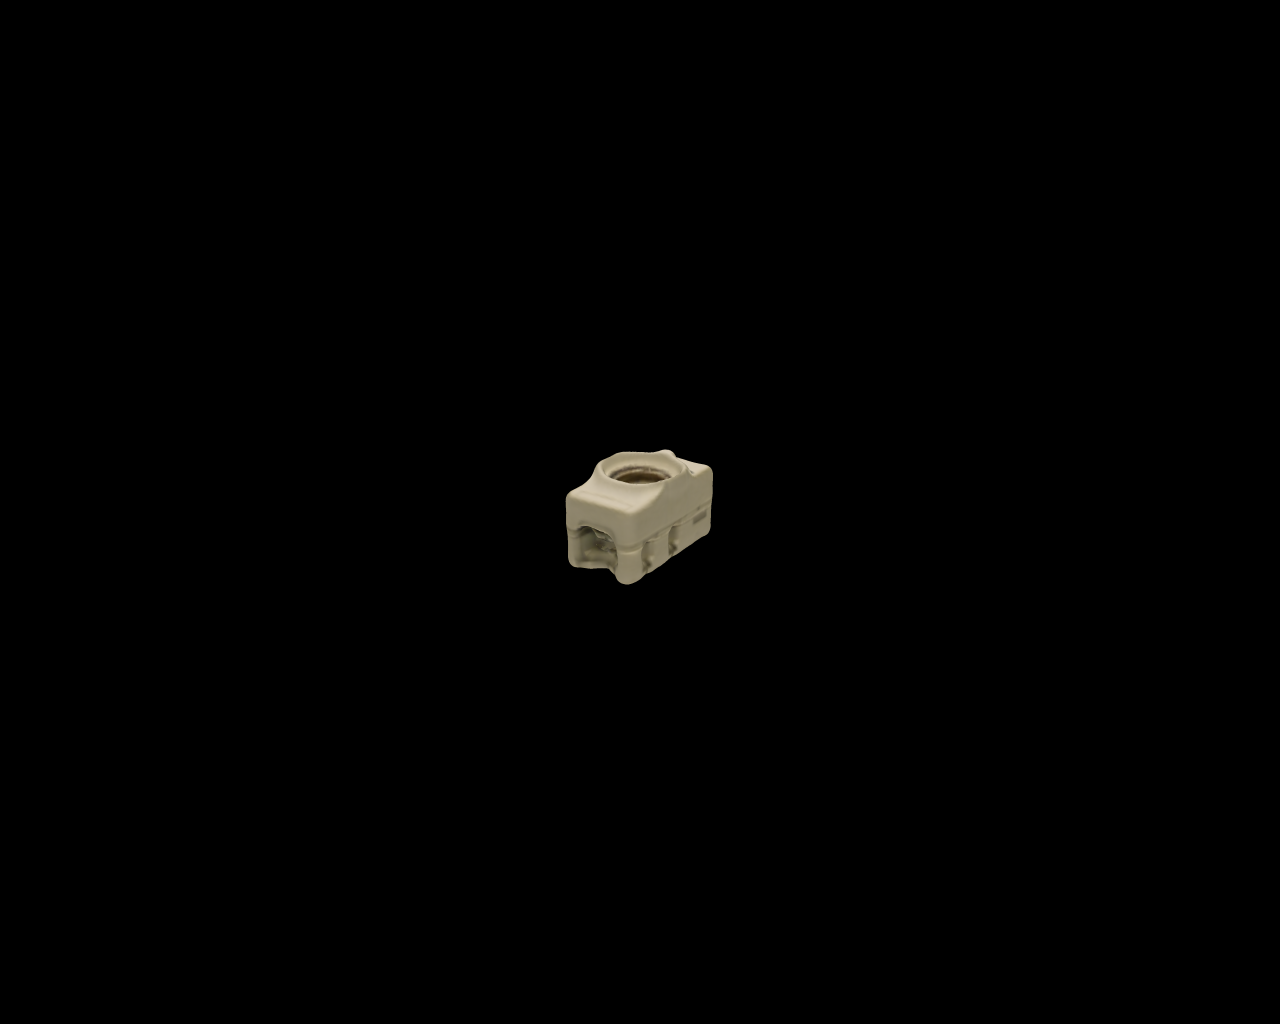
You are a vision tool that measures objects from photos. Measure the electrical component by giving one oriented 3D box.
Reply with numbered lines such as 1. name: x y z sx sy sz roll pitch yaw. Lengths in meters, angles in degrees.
1. electrical component: 0.001 -0.003 0.650 0.050 0.055 0.090 17 29 32
